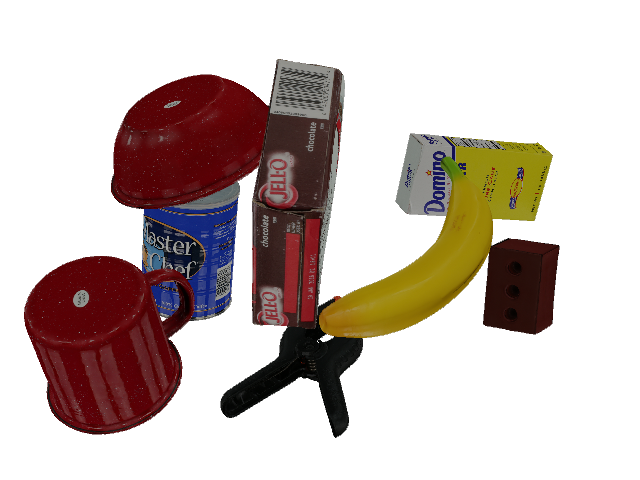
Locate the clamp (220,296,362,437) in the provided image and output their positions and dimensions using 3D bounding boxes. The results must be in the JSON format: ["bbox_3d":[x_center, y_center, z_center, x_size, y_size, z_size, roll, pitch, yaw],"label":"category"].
[{"bbox_3d":[-0.001,0.116,0.985,0.120,0.039,0.171,17,45,25],"label":"clamp"}]

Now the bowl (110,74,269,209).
[{"bbox_3d":[-0.114,-0.094,0.905,0.162,0.055,0.162,-16,32,10],"label":"bowl"}]

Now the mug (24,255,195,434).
[{"bbox_3d":[-0.133,0.059,0.700,0.117,0.081,0.093,-30,47,-22],"label":"mug"}]

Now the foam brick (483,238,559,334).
[{"bbox_3d":[0.186,0.042,0.986,0.053,0.078,0.051,9,15,28],"label":"foam brick"}]

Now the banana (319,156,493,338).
[{"bbox_3d":[0.074,0.015,0.753,0.070,0.037,0.197,25,47,18],"label":"banana"}]

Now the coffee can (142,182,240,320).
[{"bbox_3d":[-0.143,0.002,1.166,0.103,0.140,0.103,5,26,-3],"label":"coffee can"}]

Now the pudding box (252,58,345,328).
[{"bbox_3d":[-0.013,-0.024,0.556,0.039,0.113,0.090,7,-43,2],"label":"pudding box"}]

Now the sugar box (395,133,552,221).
[{"bbox_3d":[0.186,-0.075,1.296,0.176,0.093,0.048,1,25,-20],"label":"sugar box"}]
